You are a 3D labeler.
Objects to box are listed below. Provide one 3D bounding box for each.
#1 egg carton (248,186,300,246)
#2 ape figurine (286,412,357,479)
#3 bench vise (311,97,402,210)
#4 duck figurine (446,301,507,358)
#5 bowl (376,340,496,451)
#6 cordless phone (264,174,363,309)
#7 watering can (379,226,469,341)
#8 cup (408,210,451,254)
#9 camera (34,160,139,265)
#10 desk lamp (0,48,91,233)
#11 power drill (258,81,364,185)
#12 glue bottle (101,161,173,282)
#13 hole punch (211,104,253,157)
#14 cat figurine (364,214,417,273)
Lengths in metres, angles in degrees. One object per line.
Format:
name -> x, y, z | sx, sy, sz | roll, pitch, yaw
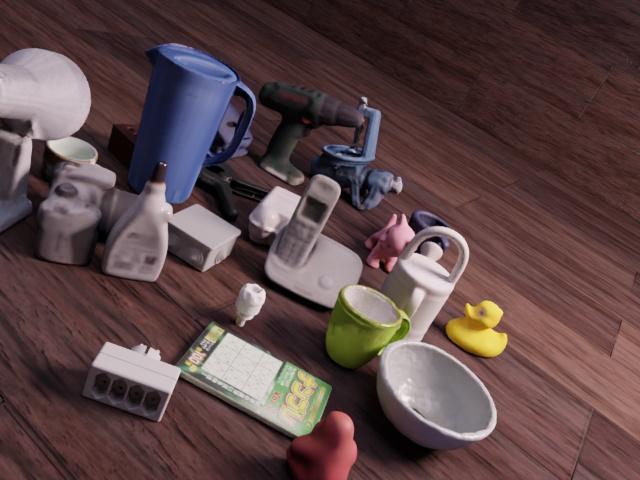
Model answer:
egg carton -> -0.064, -0.035, 1.014 | 0.107, 0.069, 0.150 | 26, 26, -1
ape figurine -> 0.009, 0.218, 0.601 | 0.078, 0.092, 0.076 | 20, 27, -13
bench vise -> 0.104, -0.193, 1.282 | 0.207, 0.219, 0.121 | 26, 26, -2
duck figurine -> 0.280, 0.146, 0.982 | 0.104, 0.086, 0.077 | 24, 26, -4
bowl -> 0.138, 0.213, 0.746 | 0.168, 0.074, 0.167 | 21, 27, -11
cordless phone -> 0.008, 0.003, 0.881 | 0.147, 0.185, 0.094 | 25, 26, -3
watering can -> 0.160, 0.059, 0.909 | 0.101, 0.194, 0.172 | 19, 27, -16
cup -> 0.214, 0.008, 1.161 | 0.092, 0.095, 0.117 | 11, 30, -28
camera -> -0.299, -0.040, 0.774 | 0.137, 0.101, 0.143 | 15, 29, -22
desk lamp -> -0.396, -0.131, 0.723 | 0.118, 0.213, 0.203 | 24, 26, -5
power drill -> -0.042, -0.230, 1.229 | 0.229, 0.208, 0.076 | 30, 27, 8
glue bottle -> -0.224, -0.025, 0.735 | 0.078, 0.173, 0.037 | 13, 29, -24
hole punch -> -0.199, -0.237, 1.230 | 0.101, 0.091, 0.109 | 34, 27, 14
cat figurine -> 0.140, -0.002, 1.086 | 0.067, 0.117, 0.127 | 20, 27, -13
